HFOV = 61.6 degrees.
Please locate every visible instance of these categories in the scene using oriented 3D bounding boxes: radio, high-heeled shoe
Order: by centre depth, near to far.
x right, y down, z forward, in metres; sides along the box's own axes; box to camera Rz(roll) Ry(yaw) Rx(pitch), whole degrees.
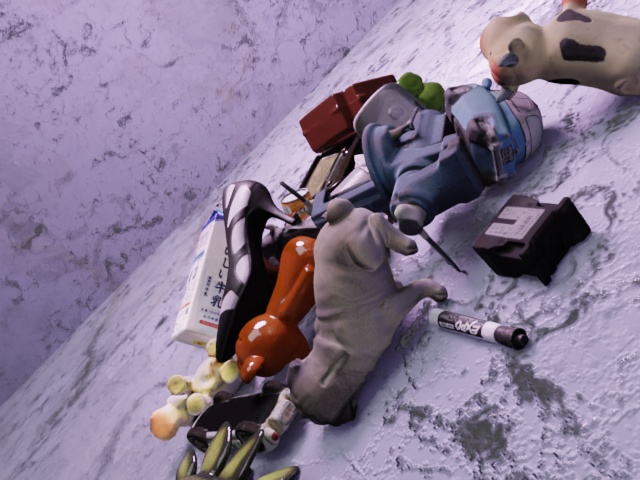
[{"bbox_3d":[-0.126,0.034,0.757,0.145,0.086,0.248,23,82,31],"label":"high-heeled shoe"},{"bbox_3d":[0.032,-0.115,1.051,0.131,0.073,0.230,-26,26,33],"label":"radio"}]

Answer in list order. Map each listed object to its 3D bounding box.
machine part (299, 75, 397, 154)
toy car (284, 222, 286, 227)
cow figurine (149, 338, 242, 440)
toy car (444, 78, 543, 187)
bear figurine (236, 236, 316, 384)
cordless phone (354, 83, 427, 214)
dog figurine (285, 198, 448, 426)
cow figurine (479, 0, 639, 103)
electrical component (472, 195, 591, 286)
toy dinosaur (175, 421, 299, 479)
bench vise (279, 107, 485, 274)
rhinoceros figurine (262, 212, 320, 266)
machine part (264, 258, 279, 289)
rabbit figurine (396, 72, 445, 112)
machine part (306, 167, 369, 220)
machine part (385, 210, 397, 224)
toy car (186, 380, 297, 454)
[{"bbox_3d":[0.073,-0.269,1.172,0.201,0.087,0.201,-25,-1,-38],"label":"machine part"},{"bbox_3d":[-0.076,0.031,1.001,0.089,0.053,0.202,-46,24,20],"label":"toy car"},{"bbox_3d":[-0.169,0.218,0.781,0.167,0.068,0.098,-44,-21,3],"label":"cow figurine"},{"bbox_3d":[0.222,-0.141,0.670,0.103,0.109,0.162,-20,31,6],"label":"toy car"},{"bbox_3d":[-0.024,0.099,0.689,0.120,0.132,0.196,146,145,-76],"label":"bear figurine"},{"bbox_3d":[0.103,-0.139,0.841,0.184,0.146,0.089,-55,12,-27],"label":"cordless phone"},{"bbox_3d":[0.015,0.074,0.557,0.190,0.172,0.121,-45,6,-22],"label":"dog figurine"},{"bbox_3d":[0.274,-0.205,0.594,0.195,0.085,0.127,20,66,22],"label":"cow figurine"},{"bbox_3d":[0.191,-0.004,0.524,0.075,0.047,0.119,-47,20,-6],"label":"electrical component"},{"bbox_3d":[-0.099,0.270,0.486,0.472,0.105,0.198,-12,34,52],"label":"toy dinosaur"},{"bbox_3d":[0.075,-0.061,0.650,0.241,0.128,0.224,-21,42,32],"label":"bench vise"},{"bbox_3d":[-0.002,-0.002,0.787,0.190,0.112,0.073,-14,77,33],"label":"rhinoceros figurine"},{"bbox_3d":[-0.111,0.097,0.876,0.179,0.056,0.179,-42,35,39],"label":"machine part"},{"bbox_3d":[0.172,-0.231,0.998,0.170,0.121,0.159,-37,1,-42],"label":"rabbit figurine"},{"bbox_3d":[0.030,-0.037,0.892,0.243,0.079,0.079,-47,18,-1],"label":"machine part"},{"bbox_3d":[0.143,-0.086,0.776,0.139,0.084,0.039,-30,-8,8],"label":"machine part"},{"bbox_3d":[-0.094,0.220,0.652,0.202,0.056,0.073,-25,21,45],"label":"toy car"}]
